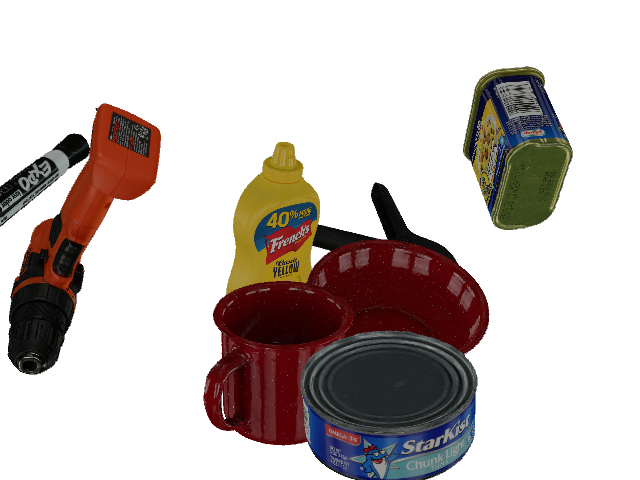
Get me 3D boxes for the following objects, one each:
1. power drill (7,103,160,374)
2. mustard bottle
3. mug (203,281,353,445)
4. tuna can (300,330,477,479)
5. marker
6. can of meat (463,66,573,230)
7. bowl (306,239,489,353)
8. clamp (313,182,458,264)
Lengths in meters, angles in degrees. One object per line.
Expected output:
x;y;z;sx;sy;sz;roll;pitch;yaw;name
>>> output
-0.197;-0.004;0.866;0.057;0.188;0.184;25;28;-23;power drill
-0.046;-0.011;1.102;0.096;0.192;0.058;-13;34;-34;mustard bottle
-0.033;0.088;0.715;0.093;0.081;0.117;19;30;33;mug
0.033;0.081;0.523;0.086;0.034;0.086;-2;27;1;tuna can
-0.178;-0.036;0.657;0.020;0.020;0.121;0;29;23;marker
0.155;-0.071;0.844;0.057;0.084;0.102;-5;-40;-8;can of meat
0.064;0.070;0.943;0.162;0.055;0.162;5;39;-4;bowl
0.082;0.014;1.246;0.164;0.036;0.210;-22;52;-39;clamp
